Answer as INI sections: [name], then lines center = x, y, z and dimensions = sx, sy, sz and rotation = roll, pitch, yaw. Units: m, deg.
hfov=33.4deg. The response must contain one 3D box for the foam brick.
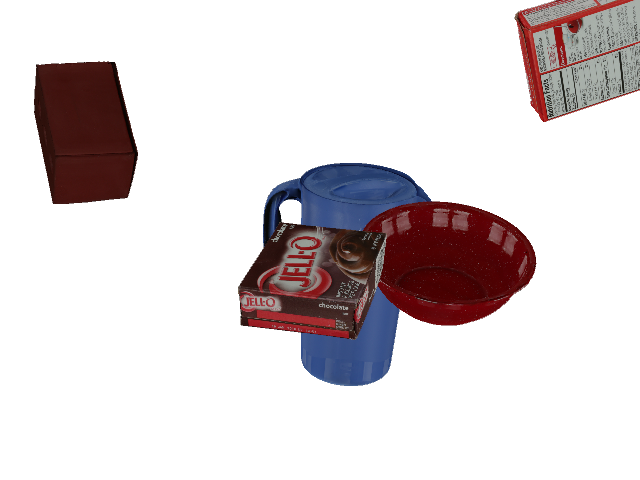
[foam brick]
center = -0.154, -0.070, 0.693
dimensions = 0.051, 0.078, 0.053
rotation = -7, -31, -22

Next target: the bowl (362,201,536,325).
[bowl]
center = 0.113, 0.029, 0.983
dimensions = 0.162, 0.055, 0.162
rotation = 2, 35, -2

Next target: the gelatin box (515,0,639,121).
[gelatin box]
center = 0.179, -0.128, 0.709
dimensions = 0.089, 0.073, 0.030
rotation = -18, 38, 3

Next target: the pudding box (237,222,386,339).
[pudding box]
center = -0.004, 0.029, 0.813
dimensions = 0.090, 0.039, 0.113
rotation = 7, 26, 12

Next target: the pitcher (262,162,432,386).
[pitcher]
center = 0.026, 0.039, 1.228
dimensions = 0.144, 0.243, 0.149
rotation = -17, 31, -41
